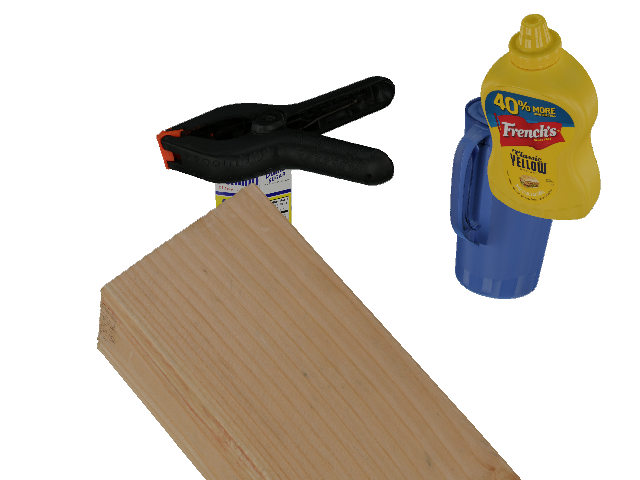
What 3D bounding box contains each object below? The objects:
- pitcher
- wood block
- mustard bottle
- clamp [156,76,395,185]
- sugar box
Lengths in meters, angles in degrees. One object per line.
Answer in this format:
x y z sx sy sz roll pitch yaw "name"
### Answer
0.227 -0.050 1.332 0.149 0.243 0.145 3 27 -1 "pitcher"
-0.004 0.088 0.495 0.090 0.206 0.090 -37 -12 -25 "wood block"
0.182 -0.104 0.887 0.096 0.191 0.058 20 54 31 "mustard bottle"
-0.025 -0.077 0.746 0.171 0.039 0.120 2 32 14 "clamp"
-0.073 -0.019 1.142 0.048 0.176 0.093 -19 28 -34 "sugar box"
